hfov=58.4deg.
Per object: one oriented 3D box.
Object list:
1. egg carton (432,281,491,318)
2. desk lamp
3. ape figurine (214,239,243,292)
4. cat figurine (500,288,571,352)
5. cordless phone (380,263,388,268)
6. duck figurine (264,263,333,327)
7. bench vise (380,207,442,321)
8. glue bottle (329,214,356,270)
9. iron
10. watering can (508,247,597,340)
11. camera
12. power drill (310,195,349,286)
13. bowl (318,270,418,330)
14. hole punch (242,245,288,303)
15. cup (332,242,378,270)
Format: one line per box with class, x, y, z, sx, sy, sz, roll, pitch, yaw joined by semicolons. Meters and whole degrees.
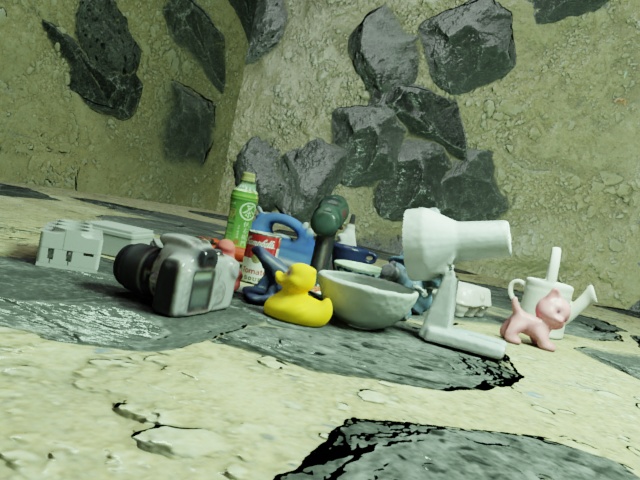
egg carton;0.322;0.134;1.307;0.107;0.069;0.151;15;4;39
desk lamp;0.219;0.062;0.932;0.202;0.213;0.118;13;4;19
ape figurine;-0.162;0.044;0.930;0.078;0.092;0.076;12;3;-5
cat figurine;0.415;0.143;1.081;0.128;0.118;0.067;12;3;-3
cordless phone;0.208;0.045;1.413;0.148;0.185;0.093;9;5;-42
duck figurine;-0.028;0.079;0.862;0.104;0.086;0.078;13;4;18
bench vise;0.189;0.042;1.100;0.121;0.220;0.208;13;3;13
glue bottle;0.071;0.015;1.540;0.078;0.173;0.037;10;4;-25
iron;-0.091;-0.003;1.531;0.257;0.141;0.119;14;4;29
watering can;0.507;0.113;1.252;0.173;0.194;0.101;12;3;0
camera;-0.202;0.039;0.796;0.136;0.101;0.143;13;4;22
power drill;0.011;0.004;1.202;0.075;0.208;0.230;12;3;5
bowl;0.071;0.102;0.928;0.167;0.075;0.167;12;3;0
hole punch;-0.072;0.061;0.963;0.101;0.091;0.108;11;4;-17
cup;0.080;0.063;1.436;0.117;0.095;0.092;12;3;7
